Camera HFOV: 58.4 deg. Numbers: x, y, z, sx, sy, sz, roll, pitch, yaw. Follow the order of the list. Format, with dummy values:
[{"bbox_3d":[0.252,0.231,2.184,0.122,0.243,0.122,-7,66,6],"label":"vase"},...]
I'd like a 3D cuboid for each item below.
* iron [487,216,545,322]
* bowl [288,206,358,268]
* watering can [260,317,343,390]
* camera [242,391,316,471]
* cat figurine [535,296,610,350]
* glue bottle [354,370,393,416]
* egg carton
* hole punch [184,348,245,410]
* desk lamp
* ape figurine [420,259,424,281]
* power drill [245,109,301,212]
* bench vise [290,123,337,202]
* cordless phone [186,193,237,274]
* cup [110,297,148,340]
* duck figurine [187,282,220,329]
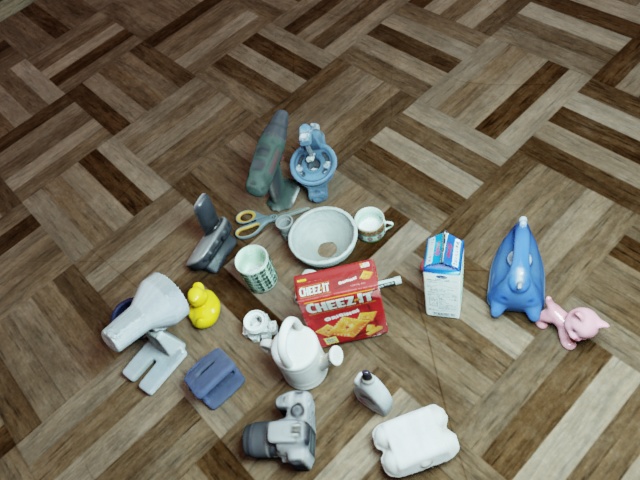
[{"bbox_3d":[0.425,0.037,1.221,0.118,0.142,0.258,5,57,16],"label":"iron"},{"bbox_3d":[0.013,0.005,1.374,0.167,0.075,0.167,-6,55,9],"label":"bowl"},{"bbox_3d":[-0.040,0.223,1.162,0.172,0.194,0.101,-11,54,5],"label":"watering can"},{"bbox_3d":[-0.081,0.372,1.126,0.136,0.101,0.143,-5,55,9],"label":"camera"},{"bbox_3d":[0.498,0.158,1.137,0.067,0.118,0.127,-40,57,-15],"label":"cat figurine"},{"bbox_3d":[0.097,0.285,1.103,0.078,0.173,0.037,23,64,26],"label":"glue bottle"},{"bbox_3d":[0.180,0.381,1.082,0.150,0.069,0.107,-21,54,-2],"label":"egg carton"},{"bbox_3d":[-0.233,0.290,1.222,0.109,0.091,0.100,-42,58,-17],"label":"hole punch"},{"bbox_3d":[-0.366,0.200,1.238,0.117,0.214,0.203,26,65,27],"label":"desk lamp"},{"bbox_3d":[0.264,0.055,1.274,0.076,0.092,0.077,-38,57,-14],"label":"ape figurine"},{"bbox_3d":[-0.113,-0.182,1.448,0.075,0.209,0.230,9,59,19],"label":"power drill"},{"bbox_3d":[-0.031,-0.231,1.456,0.121,0.220,0.207,-20,54,-2],"label":"bench vise"},{"bbox_3d":[-0.286,-0.017,1.387,0.094,0.185,0.148,13,60,21],"label":"cordless phone"},{"bbox_3d":[-0.428,0.203,1.322,0.091,0.095,0.118,16,61,22],"label":"cup"},{"bbox_3d":[-0.279,0.148,1.333,0.077,0.086,0.104,-11,54,5],"label":"duck figurine"}]
